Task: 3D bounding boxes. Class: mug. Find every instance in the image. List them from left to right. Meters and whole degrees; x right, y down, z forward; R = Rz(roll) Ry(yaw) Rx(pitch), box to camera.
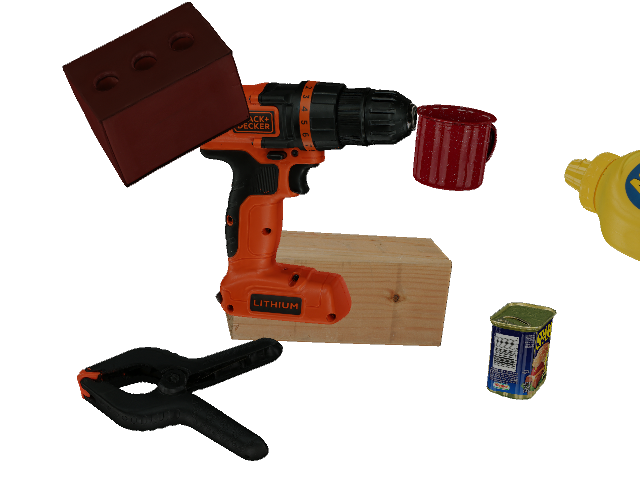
[{"bbox_3d":[0.159,-0.108,1.229,0.117,0.081,0.093,-12,25,-40],"label":"mug"}]

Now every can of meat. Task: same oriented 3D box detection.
[{"bbox_3d":[0.222,0.122,1.187,0.058,0.084,0.102,9,12,24],"label":"can of meat"}]

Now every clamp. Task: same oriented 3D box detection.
[{"bbox_3d":[-0.113,0.118,0.893,0.171,0.039,0.120,12,38,8],"label":"clamp"}]

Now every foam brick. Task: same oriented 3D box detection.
[{"bbox_3d":[-0.085,-0.077,0.560,0.078,0.053,0.051,-31,-35,-11],"label":"foam brick"}]

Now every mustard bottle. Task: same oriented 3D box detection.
[{"bbox_3d":[0.233,-0.013,0.660,0.096,0.058,0.192,-29,38,-31],"label":"mustard bottle"}]

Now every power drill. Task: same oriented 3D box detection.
[{"bbox_3d":[-0.015,-0.031,0.830,0.185,0.188,0.057,4,18,18],"label":"power drill"}]

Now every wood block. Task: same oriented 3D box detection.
[{"bbox_3d":[0.014,0.046,1.053,0.206,0.091,0.090,3,15,-10],"label":"wood block"}]
